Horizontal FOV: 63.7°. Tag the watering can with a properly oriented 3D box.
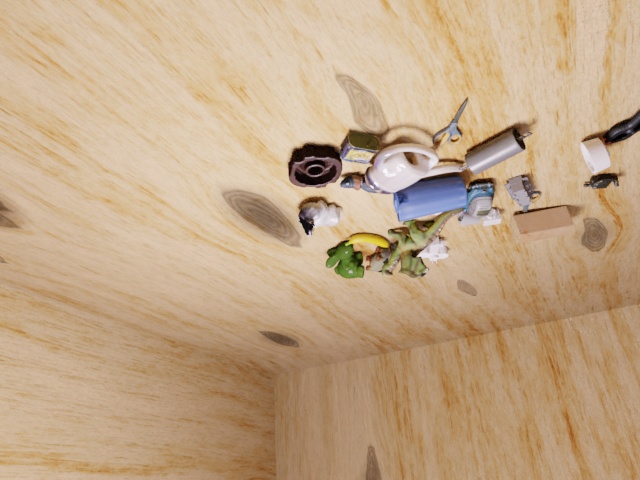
[{"bbox_3d":[0.288,-0.219,1.631,0.346,0.106,0.221,10,151,-41],"label":"watering can"}]

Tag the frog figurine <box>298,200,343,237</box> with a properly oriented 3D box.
[{"bbox_3d":[0.006,-0.093,1.855,0.161,0.124,0.134,-33,151,-24],"label":"frog figurine"}]

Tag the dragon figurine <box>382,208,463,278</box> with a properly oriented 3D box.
[{"bbox_3d":[0.384,0.037,1.981,0.121,0.248,0.405,26,142,-35],"label":"dragon figurine"}]
